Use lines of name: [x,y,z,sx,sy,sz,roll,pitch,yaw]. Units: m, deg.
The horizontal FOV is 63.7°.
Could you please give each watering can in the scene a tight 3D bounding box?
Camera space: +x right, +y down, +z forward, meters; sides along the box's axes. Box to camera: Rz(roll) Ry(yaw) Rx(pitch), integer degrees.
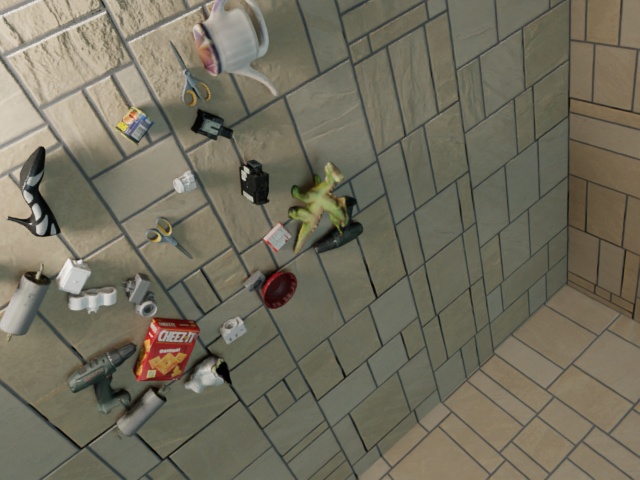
watering can: [-0.242,-0.549,1.519,0.226,0.105,0.340,-31,128,-20]

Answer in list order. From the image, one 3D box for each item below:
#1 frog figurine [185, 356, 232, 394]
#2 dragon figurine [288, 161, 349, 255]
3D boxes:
frog figurine: [-0.430,0.515,1.957,0.158,0.125,0.135,-23,146,20]
dragon figurine: [0.006,-0.094,1.865,0.123,0.245,0.403,-11,117,-38]
